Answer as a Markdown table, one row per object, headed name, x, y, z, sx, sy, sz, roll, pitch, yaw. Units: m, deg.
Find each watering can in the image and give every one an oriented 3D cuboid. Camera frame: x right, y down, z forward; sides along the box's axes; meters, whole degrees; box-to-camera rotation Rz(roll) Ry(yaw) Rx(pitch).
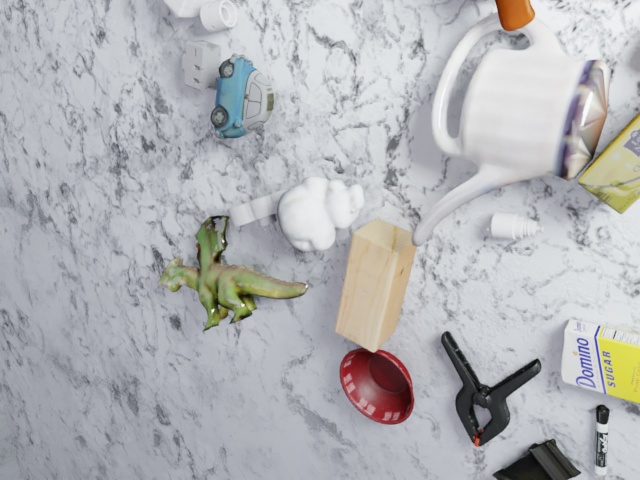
| name | x | y | z | sx | sy | sz | roll | pitch | yaw |
| --- | --- | --- | --- | --- | --- | --- | --- | --- | --- |
| watering can | 0.252 | -0.133 | 0.702 | 0.225 | 0.104 | 0.345 | 18 | 101 | 31 |

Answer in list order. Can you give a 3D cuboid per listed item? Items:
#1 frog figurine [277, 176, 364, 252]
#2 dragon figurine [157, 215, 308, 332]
| name | x | y | z | sx | sy | sz | roll | pitch | yaw |
| --- | --- | --- | --- | --- | --- | --- | --- | --- | --- |
| frog figurine | 0.003 | -0.047 | 0.929 | 0.159 | 0.123 | 0.138 | -3 | 86 | 49 |
| dragon figurine | -0.213 | 0.061 | 1.148 | 0.406 | 0.123 | 0.244 | -23 | 84 | 30 |
